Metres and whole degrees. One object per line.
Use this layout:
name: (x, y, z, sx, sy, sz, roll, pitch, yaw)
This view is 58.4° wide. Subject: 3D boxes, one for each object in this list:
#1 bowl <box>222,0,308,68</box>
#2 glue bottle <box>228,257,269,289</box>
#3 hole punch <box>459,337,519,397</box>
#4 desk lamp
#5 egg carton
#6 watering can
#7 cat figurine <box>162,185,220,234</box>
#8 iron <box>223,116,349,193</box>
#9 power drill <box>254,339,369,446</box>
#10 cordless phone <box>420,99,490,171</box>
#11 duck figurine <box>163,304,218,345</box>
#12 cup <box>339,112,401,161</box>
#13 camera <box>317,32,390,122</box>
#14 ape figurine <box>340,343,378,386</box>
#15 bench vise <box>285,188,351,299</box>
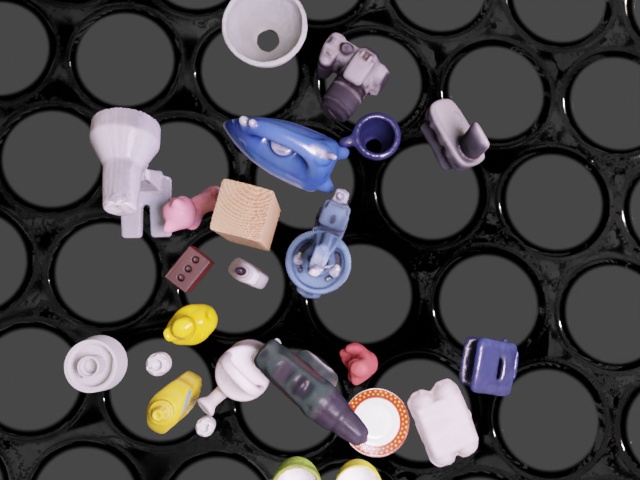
bowl: (-0.108, -0.414, 1.144, 0.167, 0.074, 0.167, 0, 85, -1)
glue bottle: (-0.137, 0.060, 1.054, 0.078, 0.173, 0.037, 29, 85, 2)
hole punch: (0.328, 0.239, 1.092, 0.101, 0.091, 0.109, 10, 85, 0)
desk lamp: (-0.339, -0.114, 1.043, 0.118, 0.213, 0.203, -3, 85, -1)
egg carton: (0.236, 0.347, 1.091, 0.107, 0.069, 0.150, -23, 86, -3)
watering can: (-0.140, 0.244, 1.028, 0.101, 0.194, 0.173, 26, 85, 1)
cat figurine: (-0.244, -0.062, 1.089, 0.128, 0.117, 0.067, -30, 86, -4)
iron: (-0.076, -0.187, 1.092, 0.258, 0.141, 0.119, 23, 85, 1)
power drill: (-0.013, 0.262, 1.022, 0.229, 0.208, 0.076, 38, 85, 2)
cordless phone: (0.266, -0.212, 1.081, 0.094, 0.185, 0.147, -32, 86, -4)
duck figurine: (-0.248, 0.162, 1.086, 0.104, 0.086, 0.077, -25, 86, -3)
cup: (0.094, -0.190, 1.120, 0.118, 0.095, 0.092, -11, 85, -2)
camera: (0.047, -0.315, 1.127, 0.143, 0.101, 0.137, 33, 85, 2)
ape figurine: (0.074, 0.238, 1.085, 0.076, 0.092, 0.078, 13, 85, 0)
bench vise: (-0.002, 0.003, 1.039, 0.121, 0.219, 0.207, 1, 85, -1)
